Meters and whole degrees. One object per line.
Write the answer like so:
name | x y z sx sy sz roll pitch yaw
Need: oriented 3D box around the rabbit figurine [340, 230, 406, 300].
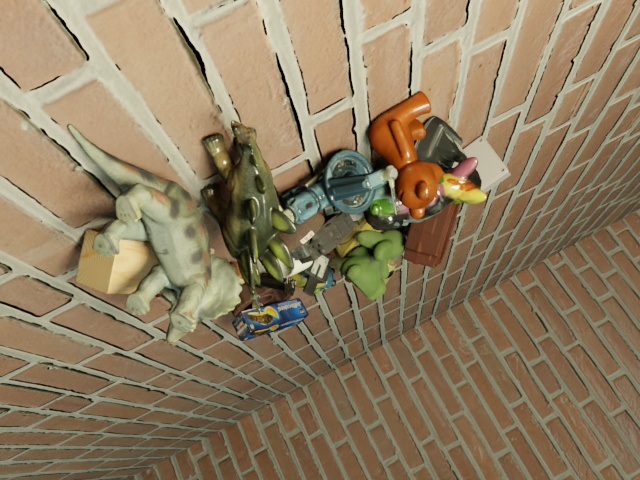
rabbit figurine | 0.128 0.033 1.275 0.170 0.121 0.159 -46 151 -4

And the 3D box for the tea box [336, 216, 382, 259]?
tea box | 0.105 -0.033 1.300 0.098 0.068 0.169 -13 152 -33

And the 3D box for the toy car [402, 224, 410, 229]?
toy car | 0.215 -0.094 1.287 0.053 0.089 0.202 15 164 14

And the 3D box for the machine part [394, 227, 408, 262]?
machine part | 0.209 0.004 1.486 0.079 0.079 0.243 -15 155 -29

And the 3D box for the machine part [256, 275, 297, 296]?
machine part | -0.126 0.099 1.275 0.139 0.039 0.084 9 160 18

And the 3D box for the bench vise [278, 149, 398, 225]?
bench vise | 0.035 -0.093 0.968 0.223 0.128 0.241 -21 -171 -35

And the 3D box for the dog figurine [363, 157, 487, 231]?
dog figurine | 0.212 -0.093 1.062 0.219 0.108 0.191 -16 178 44

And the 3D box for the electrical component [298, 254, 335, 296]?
electrical component | -0.017 0.078 1.308 0.074 0.119 0.048 28 161 -30

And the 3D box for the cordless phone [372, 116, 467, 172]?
cordless phone | 0.205 -0.170 1.134 0.184 0.089 0.146 -26 160 26

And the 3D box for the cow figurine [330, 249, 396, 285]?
cow figurine | 0.111 0.060 1.435 0.195 0.085 0.127 11 144 -18

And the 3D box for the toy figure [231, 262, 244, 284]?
toy figure | -0.207 0.078 1.196 0.154 0.064 0.057 -7 107 -40

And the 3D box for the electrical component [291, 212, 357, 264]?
electrical component | -0.002 -0.004 1.165 0.134 0.058 0.115 -39 -171 -35

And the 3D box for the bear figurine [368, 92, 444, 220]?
bear figurine | 0.173 -0.147 0.965 0.132 0.196 0.120 -26 155 -9

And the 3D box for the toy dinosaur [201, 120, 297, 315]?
toy dinosaur | -0.119 -0.022 0.895 0.105 0.199 0.470 -19 154 -15

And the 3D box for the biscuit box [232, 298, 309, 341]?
biscuit box | -0.127 0.205 1.411 0.202 0.059 0.063 -10 152 -43

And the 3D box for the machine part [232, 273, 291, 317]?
machine part | -0.154 0.144 1.399 0.179 0.056 0.179 -25 158 -11

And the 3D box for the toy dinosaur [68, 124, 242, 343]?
toy dinosaur | -0.228 -0.004 0.816 0.131 0.404 0.192 -2 -153 17

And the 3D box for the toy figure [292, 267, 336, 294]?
toy figure | -0.019 0.095 1.419 0.089 0.082 0.180 -35 160 13

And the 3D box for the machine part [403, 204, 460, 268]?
machine part | 0.276 -0.039 1.299 0.201 0.087 0.200 -10 116 -73
